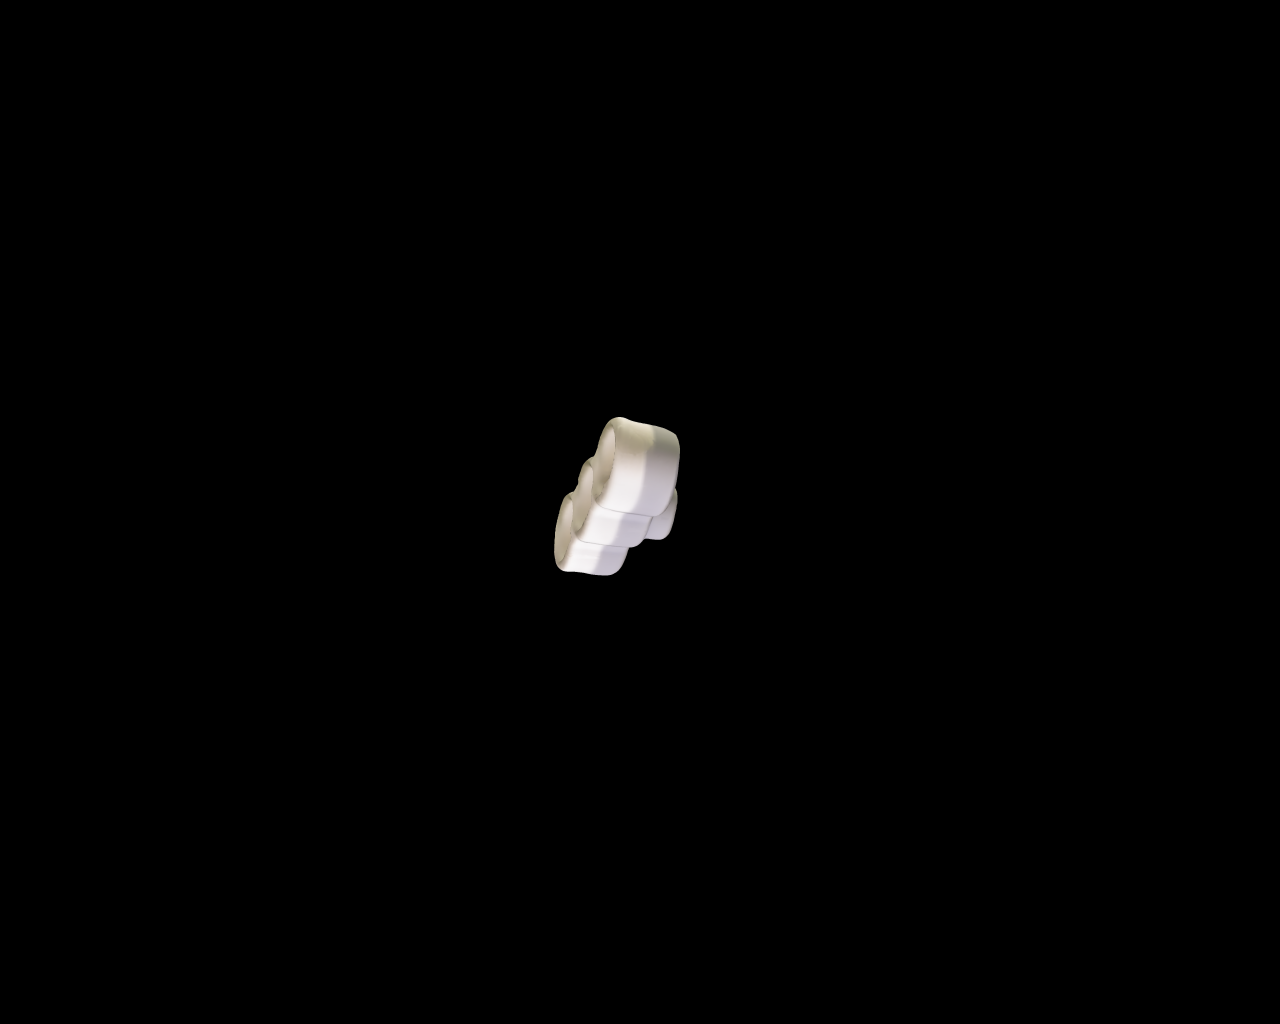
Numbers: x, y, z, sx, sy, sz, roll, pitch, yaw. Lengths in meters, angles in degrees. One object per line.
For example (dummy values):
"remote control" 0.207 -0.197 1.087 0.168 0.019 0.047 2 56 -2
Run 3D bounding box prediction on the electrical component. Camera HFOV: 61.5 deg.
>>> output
"electrical component" 0.001 -0.003 0.650 0.074 0.052 0.138 9 -30 -17
